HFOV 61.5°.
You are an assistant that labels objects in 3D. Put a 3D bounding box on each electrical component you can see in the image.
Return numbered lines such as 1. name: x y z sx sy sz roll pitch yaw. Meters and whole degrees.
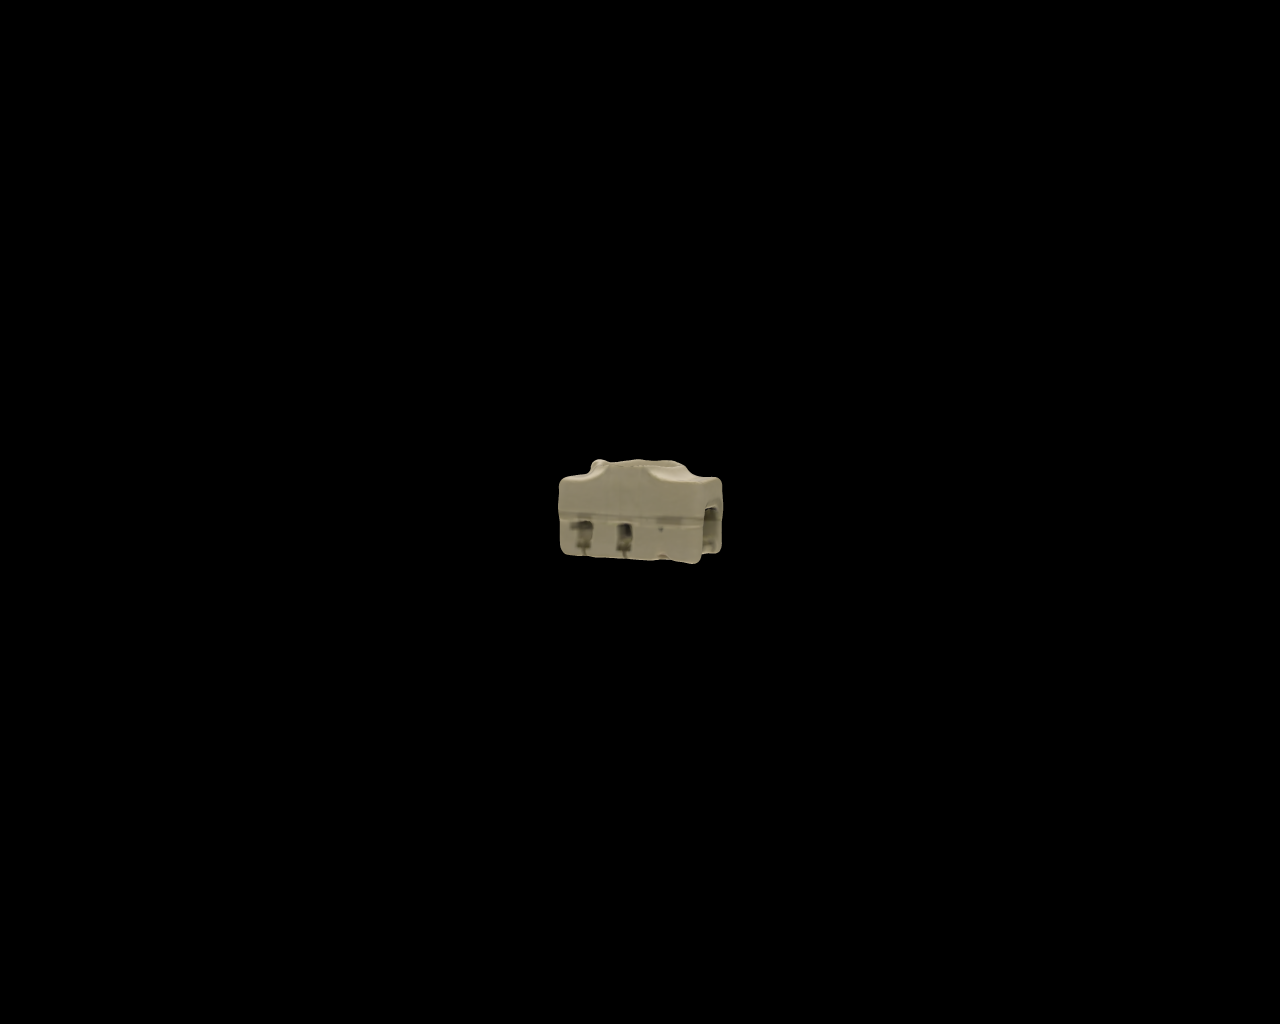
1. electrical component: 0.001 -0.003 0.650 0.089 0.055 0.050 3 8 22
